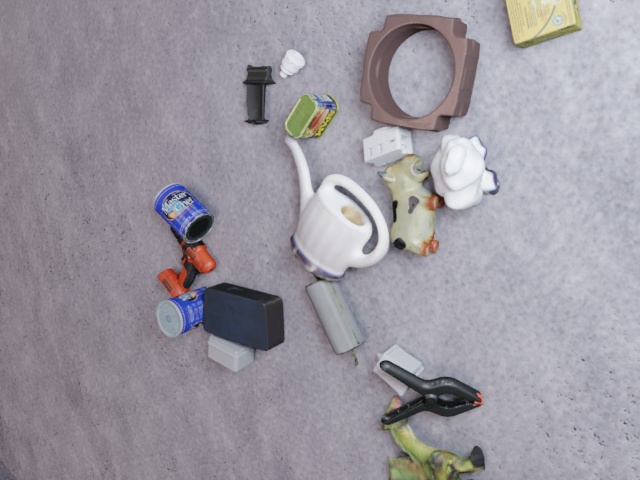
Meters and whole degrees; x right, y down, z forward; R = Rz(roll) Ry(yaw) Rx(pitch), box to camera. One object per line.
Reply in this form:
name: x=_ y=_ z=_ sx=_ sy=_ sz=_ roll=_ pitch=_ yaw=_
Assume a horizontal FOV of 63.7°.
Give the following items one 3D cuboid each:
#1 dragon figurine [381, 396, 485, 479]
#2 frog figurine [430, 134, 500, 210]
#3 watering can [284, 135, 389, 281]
dragon figurine: x=0.248 y=0.532 z=1.090 sx=0.239 sy=0.123 sz=0.413 roll=-31 pitch=79 yaw=53
frog figurine: x=0.241 y=-0.119 z=0.913 sx=0.122 sy=0.161 sz=0.136 roll=3 pitch=102 yaw=36
watering can: x=0.003 y=-0.057 z=1.130 sx=0.352 sy=0.104 sz=0.220 roll=46 pitch=122 yaw=24
